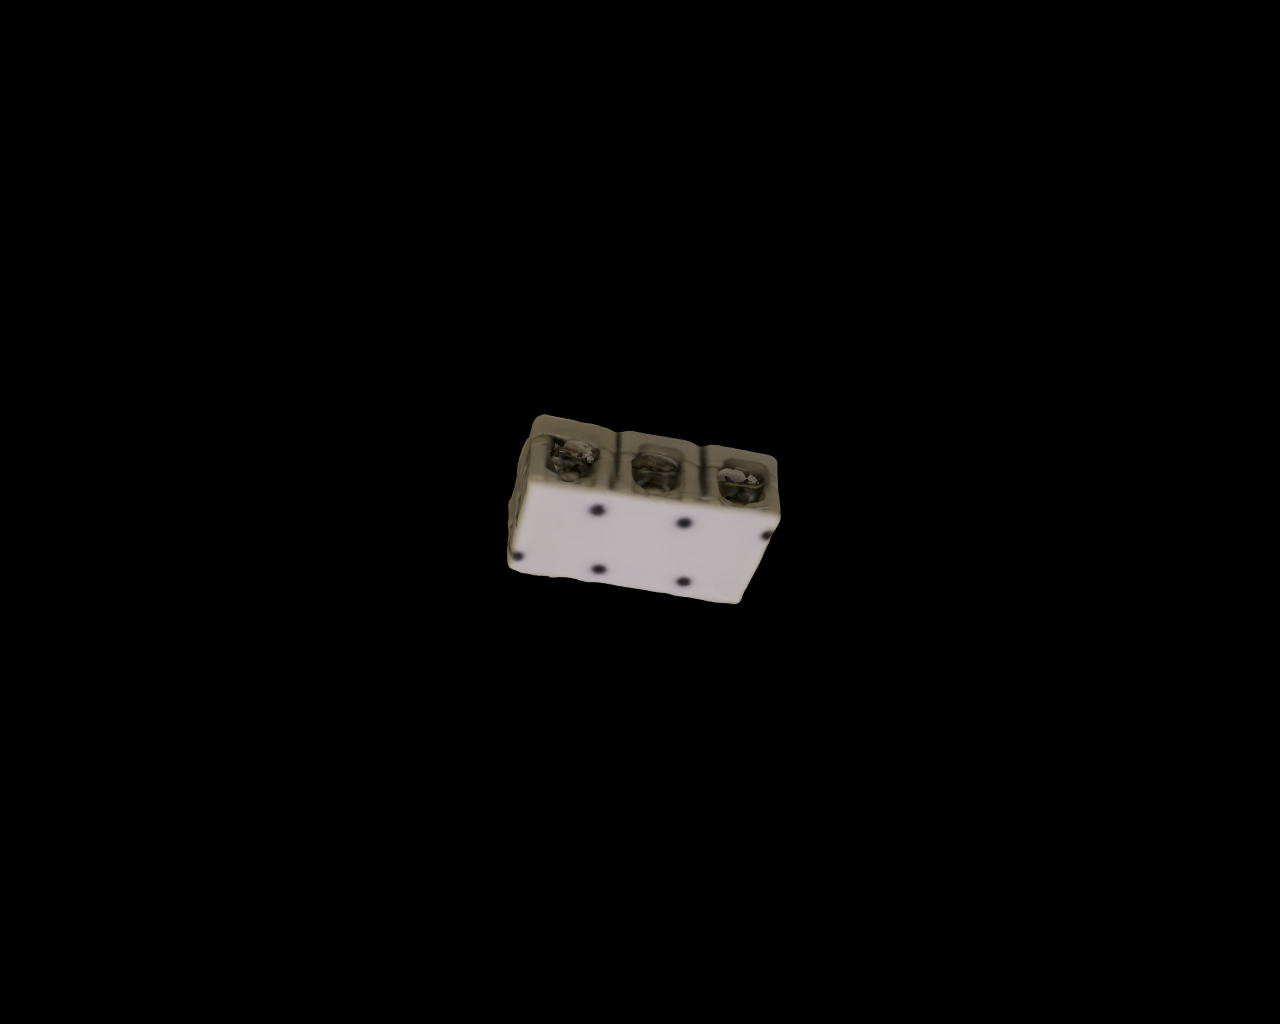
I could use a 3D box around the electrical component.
[{"bbox_3d":[0.001,-0.003,0.650,0.150,0.062,0.089,10,-43,-11],"label":"electrical component"}]
